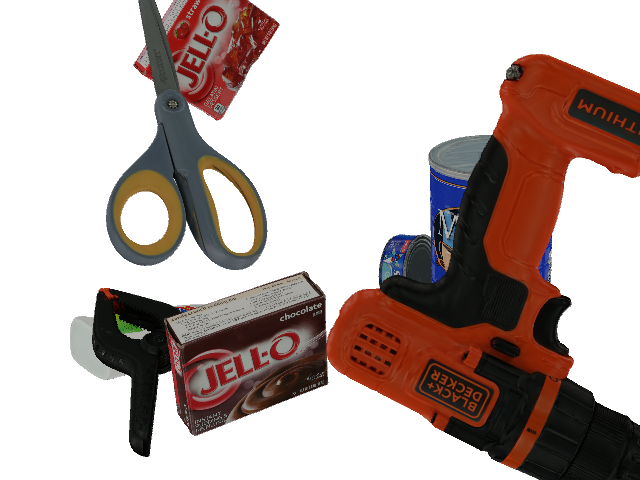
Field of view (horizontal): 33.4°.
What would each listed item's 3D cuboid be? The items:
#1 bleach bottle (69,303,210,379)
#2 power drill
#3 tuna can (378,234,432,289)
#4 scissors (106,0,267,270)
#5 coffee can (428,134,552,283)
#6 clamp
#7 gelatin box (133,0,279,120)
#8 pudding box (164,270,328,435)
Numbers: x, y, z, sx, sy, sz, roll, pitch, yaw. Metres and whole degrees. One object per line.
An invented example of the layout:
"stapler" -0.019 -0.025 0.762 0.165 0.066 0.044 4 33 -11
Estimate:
"bleach bottle" -0.206 0.123 1.453 0.250 0.068 0.103 -11 25 -41
"power drill" 0.117 0.020 0.511 0.184 0.188 0.057 26 7 5
"tuna can" 0.096 0.036 1.148 0.034 0.086 0.086 2 1 32
"scissors" -0.099 -0.064 0.609 0.096 0.202 0.016 -21 -21 -26
"coffee can" 0.142 -0.007 0.890 0.103 0.140 0.103 -3 23 1
"clamp" -0.138 0.104 0.989 0.164 0.036 0.210 -16 39 -30
"gelatin box" -0.085 -0.146 0.799 0.073 0.089 0.030 30 6 -33
"pudding box" -0.051 0.080 0.765 0.113 0.090 0.039 -20 43 -21
